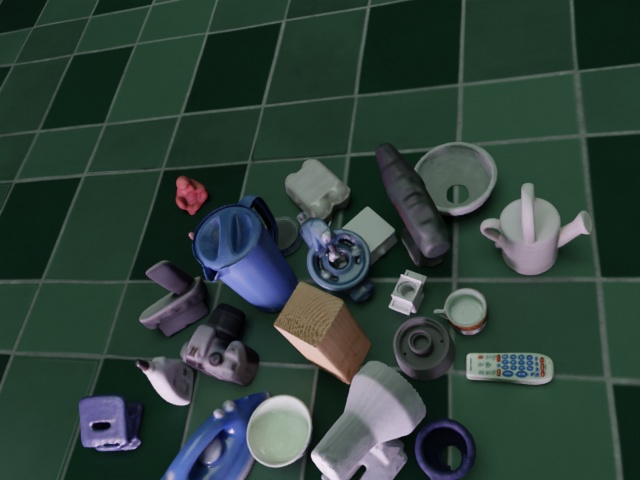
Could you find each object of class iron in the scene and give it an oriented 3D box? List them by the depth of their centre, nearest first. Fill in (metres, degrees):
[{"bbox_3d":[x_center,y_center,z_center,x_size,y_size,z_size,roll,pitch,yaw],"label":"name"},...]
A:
[{"bbox_3d":[-0.189,0.360,1.001,0.118,0.142,0.258,25,72,30],"label":"iron"}]

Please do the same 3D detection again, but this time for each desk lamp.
[{"bbox_3d":[0.074,0.310,0.891,0.117,0.214,0.203,32,75,32],"label":"desk lamp"}]

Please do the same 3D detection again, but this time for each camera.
[{"bbox_3d":[-0.190,0.197,1.121,0.142,0.101,0.137,12,66,25],"label":"camera"}]

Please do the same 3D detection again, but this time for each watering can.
[{"bbox_3d":[0.371,-0.027,0.993,0.172,0.194,0.101,-18,57,10],"label":"watering can"}]

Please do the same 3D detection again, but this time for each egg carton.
[{"bbox_3d":[-0.008,-0.108,1.253,0.107,0.070,0.150,-41,56,-6],"label":"egg carton"}]

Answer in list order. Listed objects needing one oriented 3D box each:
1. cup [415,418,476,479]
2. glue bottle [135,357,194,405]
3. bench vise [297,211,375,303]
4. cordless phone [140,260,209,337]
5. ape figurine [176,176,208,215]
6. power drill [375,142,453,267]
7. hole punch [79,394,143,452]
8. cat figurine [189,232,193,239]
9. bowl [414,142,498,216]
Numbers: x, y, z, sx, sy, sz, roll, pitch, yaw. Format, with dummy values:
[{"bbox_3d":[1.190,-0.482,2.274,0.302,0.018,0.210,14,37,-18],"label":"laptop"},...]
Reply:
[{"bbox_3d":[0.198,0.348,0.897,0.091,0.095,0.118,6,63,23],"label":"cup"},{"bbox_3d":[-0.296,0.255,1.081,0.037,0.173,0.078,-9,59,15],"label":"glue bottle"},{"bbox_3d":[0.003,0.013,1.087,0.206,0.220,0.121,29,74,31],"label":"bench vise"},{"bbox_3d":[-0.322,0.108,1.169,0.147,0.185,0.094,-34,55,-2],"label":"cordless phone"},{"bbox_3d":[-0.310,-0.116,1.352,0.077,0.092,0.076,-16,57,11],"label":"ape figurine"},{"bbox_3d":[0.176,-0.047,1.067,0.075,0.209,0.229,-28,56,3],"label":"power drill"},{"bbox_3d":[-0.410,0.356,1.113,0.108,0.091,0.101,-9,59,15],"label":"hole punch"},{"bbox_3d":[-0.228,0.013,1.232,0.127,0.118,0.067,20,70,28],"label":"cat figurine"},{"bbox_3d":[0.272,-0.110,1.151,0.167,0.075,0.167,-9,59,15],"label":"bowl"}]
